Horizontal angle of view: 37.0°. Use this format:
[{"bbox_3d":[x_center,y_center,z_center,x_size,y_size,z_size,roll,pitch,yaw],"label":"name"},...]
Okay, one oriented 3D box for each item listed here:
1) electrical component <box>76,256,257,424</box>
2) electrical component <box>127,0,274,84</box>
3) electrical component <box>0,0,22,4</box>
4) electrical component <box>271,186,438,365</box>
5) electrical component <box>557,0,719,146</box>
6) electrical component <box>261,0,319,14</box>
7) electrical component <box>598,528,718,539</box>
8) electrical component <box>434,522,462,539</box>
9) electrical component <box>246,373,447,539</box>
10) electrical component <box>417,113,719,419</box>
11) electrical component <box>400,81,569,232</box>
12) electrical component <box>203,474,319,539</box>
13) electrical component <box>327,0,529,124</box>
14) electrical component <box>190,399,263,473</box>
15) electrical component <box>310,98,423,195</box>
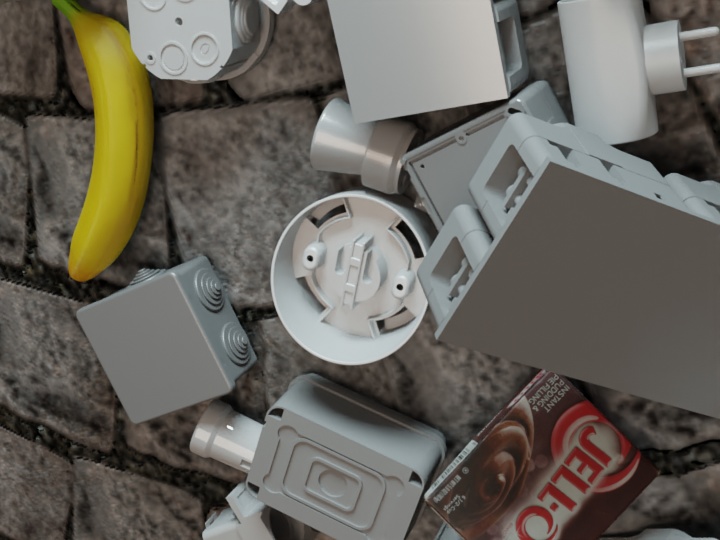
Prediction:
[{"bbox_3d":[-0.128,0.046,0.727,0.100,0.048,0.099,-21,100,26],"label":"electrical component"},{"bbox_3d":[-0.096,-0.151,0.642,0.080,0.051,0.080,7,111,19],"label":"electrical component"},{"bbox_3d":[-0.196,-0.203,0.656,0.096,0.062,0.061,-9,105,24],"label":"electrical component"},{"bbox_3d":[0.000,0.000,0.652,0.099,0.064,0.099,7,111,19],"label":"electrical component"},{"bbox_3d":[0.149,-0.110,0.566,0.079,0.043,0.077,-5,106,22],"label":"electrical component"},{"bbox_3d":[-0.042,-0.176,0.609,0.066,0.055,0.048,41,118,3],"label":"electrical component"},{"bbox_3d":[0.220,0.210,0.616,0.186,0.060,0.105,-14,104,46],"label":"electrical component"},{"bbox_3d":[0.090,0.179,0.694,0.081,0.042,0.063,22,113,12],"label":"electrical component"},{"bbox_3d":[-0.008,0.126,0.704,0.113,0.057,0.078,24,116,12],"label":"electrical component"},{"bbox_3d":[0.136,0.000,0.555,0.186,0.060,0.105,17,120,-24],"label":"electrical component"},{"bbox_3d":[0.073,-0.057,0.608,0.096,0.061,0.061,-24,99,32],"label":"electrical component"},{"bbox_3d":[-0.072,0.187,0.760,0.064,0.042,0.081,-25,97,28],"label":"electrical component"},{"bbox_3d":[0.031,-0.164,0.582,0.089,0.062,0.150,-6,106,23],"label":"electrical component"},{"bbox_3d":[-0.088,0.116,0.743,0.046,0.040,0.040,24,116,6],"label":"electrical component"},{"bbox_3d":[0.004,-0.072,0.635,0.055,0.045,0.045,20,115,13],"label":"electrical component"}]
